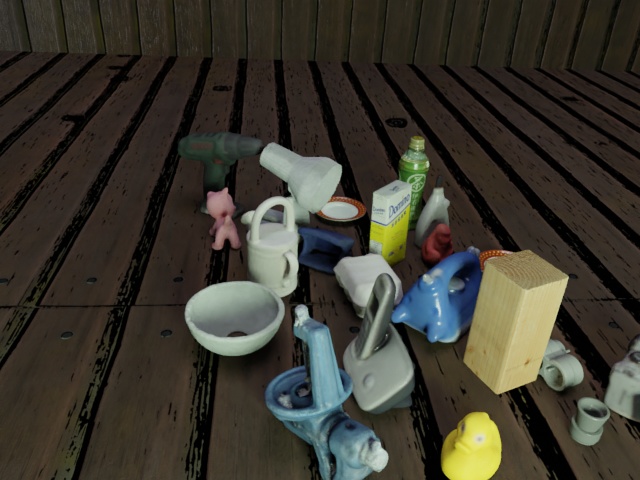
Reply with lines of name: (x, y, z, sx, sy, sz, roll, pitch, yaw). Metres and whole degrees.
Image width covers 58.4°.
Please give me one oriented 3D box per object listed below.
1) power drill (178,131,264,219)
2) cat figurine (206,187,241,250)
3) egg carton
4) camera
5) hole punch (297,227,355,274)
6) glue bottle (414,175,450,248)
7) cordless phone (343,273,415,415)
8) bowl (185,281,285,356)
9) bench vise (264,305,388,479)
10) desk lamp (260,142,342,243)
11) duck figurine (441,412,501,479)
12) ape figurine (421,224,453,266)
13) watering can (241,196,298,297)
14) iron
power drill: (-0.230, -0.161, 1.355, 0.229, 0.208, 0.076, 16, 33, 20)
cat figurine: (-0.215, -0.056, 1.268, 0.067, 0.118, 0.127, -7, 32, -17)
egg carton: (0.094, 0.085, 1.106, 0.107, 0.069, 0.150, -7, 32, -18)
camera: (0.539, 0.220, 0.891, 0.143, 0.101, 0.136, -24, 40, -39)
hole punch: (0.011, 0.004, 1.215, 0.108, 0.091, 0.101, 17, 33, 21)
glue bottle: (0.257, -0.065, 1.278, 0.078, 0.173, 0.037, -11, 33, -23)
cordless phone: (0.094, 0.155, 0.870, 0.094, 0.185, 0.147, -5, 31, -14)
bowl: (-0.143, 0.144, 0.974, 0.167, 0.075, 0.167, 3, 30, -1)
bench vise: (0.016, 0.199, 0.752, 0.206, 0.220, 0.122, 20, 34, 26)
desk lamp: (-0.060, -0.100, 1.265, 0.202, 0.214, 0.118, 18, 33, 23)
duck figurine: (0.212, 0.271, 0.782, 0.077, 0.086, 0.105, 27, 38, 35)
ape figurine: (0.257, 0.009, 1.232, 0.078, 0.092, 0.076, -15, 35, -28)
watering can: (-0.098, 0.003, 1.102, 0.172, 0.194, 0.101, 20, 34, 26)
iron: (0.245, 0.080, 1.060, 0.118, 0.141, 0.259, 25, 37, 33)
